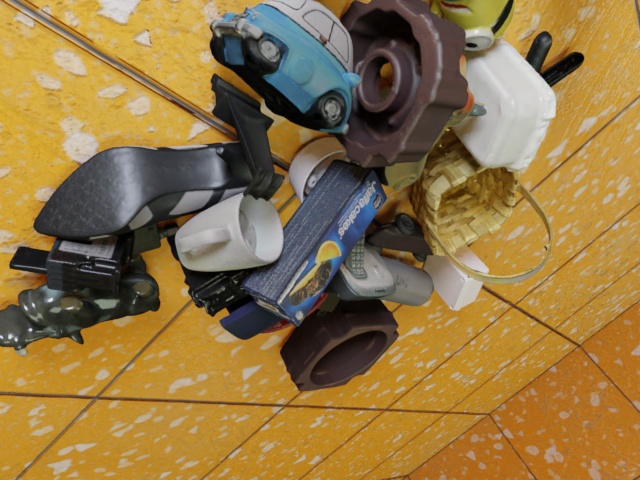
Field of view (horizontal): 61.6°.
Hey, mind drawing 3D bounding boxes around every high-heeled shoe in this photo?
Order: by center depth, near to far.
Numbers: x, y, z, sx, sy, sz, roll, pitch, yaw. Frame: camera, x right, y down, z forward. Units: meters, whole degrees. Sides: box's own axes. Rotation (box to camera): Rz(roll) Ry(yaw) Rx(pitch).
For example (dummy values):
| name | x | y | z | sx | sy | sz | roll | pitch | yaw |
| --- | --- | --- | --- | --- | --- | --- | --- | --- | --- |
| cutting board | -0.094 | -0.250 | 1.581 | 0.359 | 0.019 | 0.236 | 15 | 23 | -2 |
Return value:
| name | x | y | z | sx | sy | sz | roll | pitch | yaw |
| --- | --- | --- | --- | --- | --- | --- | --- | --- | --- |
| high-heeled shoe | -0.176 | -0.054 | 0.605 | 0.249 | 0.086 | 0.145 | -18 | 174 | 4 |

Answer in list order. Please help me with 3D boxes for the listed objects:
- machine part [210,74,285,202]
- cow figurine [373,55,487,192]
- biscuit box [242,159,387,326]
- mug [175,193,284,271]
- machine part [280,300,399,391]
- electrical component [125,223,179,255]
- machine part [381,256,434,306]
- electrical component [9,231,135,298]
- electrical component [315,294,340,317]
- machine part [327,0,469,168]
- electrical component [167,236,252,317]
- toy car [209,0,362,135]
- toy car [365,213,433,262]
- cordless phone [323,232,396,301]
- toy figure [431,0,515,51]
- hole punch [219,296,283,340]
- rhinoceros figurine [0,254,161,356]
| name | x | y | z | sx | sy | sz | roll | pitch | yaw |
| --- | --- | --- | --- | --- | --- | --- | --- | --- | --- |
| machine part | -0.071 | -0.103 | 0.544 | 0.039 | 0.139 | 0.084 | -29 | 149 | 19 |
| cow figurine | 0.118 | -0.143 | 0.657 | 0.085 | 0.127 | 0.194 | -13 | 143 | -32 |
| biscuit box | -0.001 | -0.002 | 0.633 | 0.202 | 0.063 | 0.059 | -54 | 140 | -18 |
| mug | -0.110 | 0.001 | 0.584 | 0.107 | 0.080 | 0.109 | -17 | -176 | 30 |
| machine part | 0.038 | 0.200 | 1.050 | 0.201 | 0.087 | 0.201 | 7 | 129 | -42 |
| electrical component | -0.216 | -0.012 | 0.640 | 0.094 | 0.021 | 0.063 | -18 | 143 | -20 |
| machine part | 0.135 | 0.076 | 0.982 | 0.079 | 0.079 | 0.243 | -47 | 143 | 20 |
| electrical component | -0.269 | 0.015 | 0.584 | 0.119 | 0.075 | 0.047 | 14 | 129 | -10 |
| electrical component | 0.007 | 0.091 | 0.932 | 0.078 | 0.045 | 0.102 | 13 | 128 | -11 |
| machine part | 0.070 | -0.164 | 0.559 | 0.056 | 0.179 | 0.179 | -5 | 137 | -39 |
| electrical component | -0.111 | 0.011 | 0.672 | 0.134 | 0.115 | 0.058 | -34 | 150 | 1 |
| toy car | -0.024 | -0.182 | 0.531 | 0.161 | 0.109 | 0.103 | 36 | 84 | -41 |
| toy car | 0.157 | -0.006 | 0.923 | 0.202 | 0.053 | 0.089 | 9 | 148 | -43 |
| cordless phone | 0.059 | -0.005 | 0.798 | 0.146 | 0.089 | 0.184 | 4 | 92 | -56 |
| toy figure | 0.158 | -0.277 | 0.566 | 0.089 | 0.082 | 0.180 | -36 | 143 | 7 |
| hole punch | -0.077 | 0.081 | 0.721 | 0.142 | 0.092 | 0.115 | -36 | 133 | -1 |
| rhinoceros figurine | -0.292 | 0.076 | 0.652 | 0.190 | 0.073 | 0.112 | -15 | 153 | -27 |
